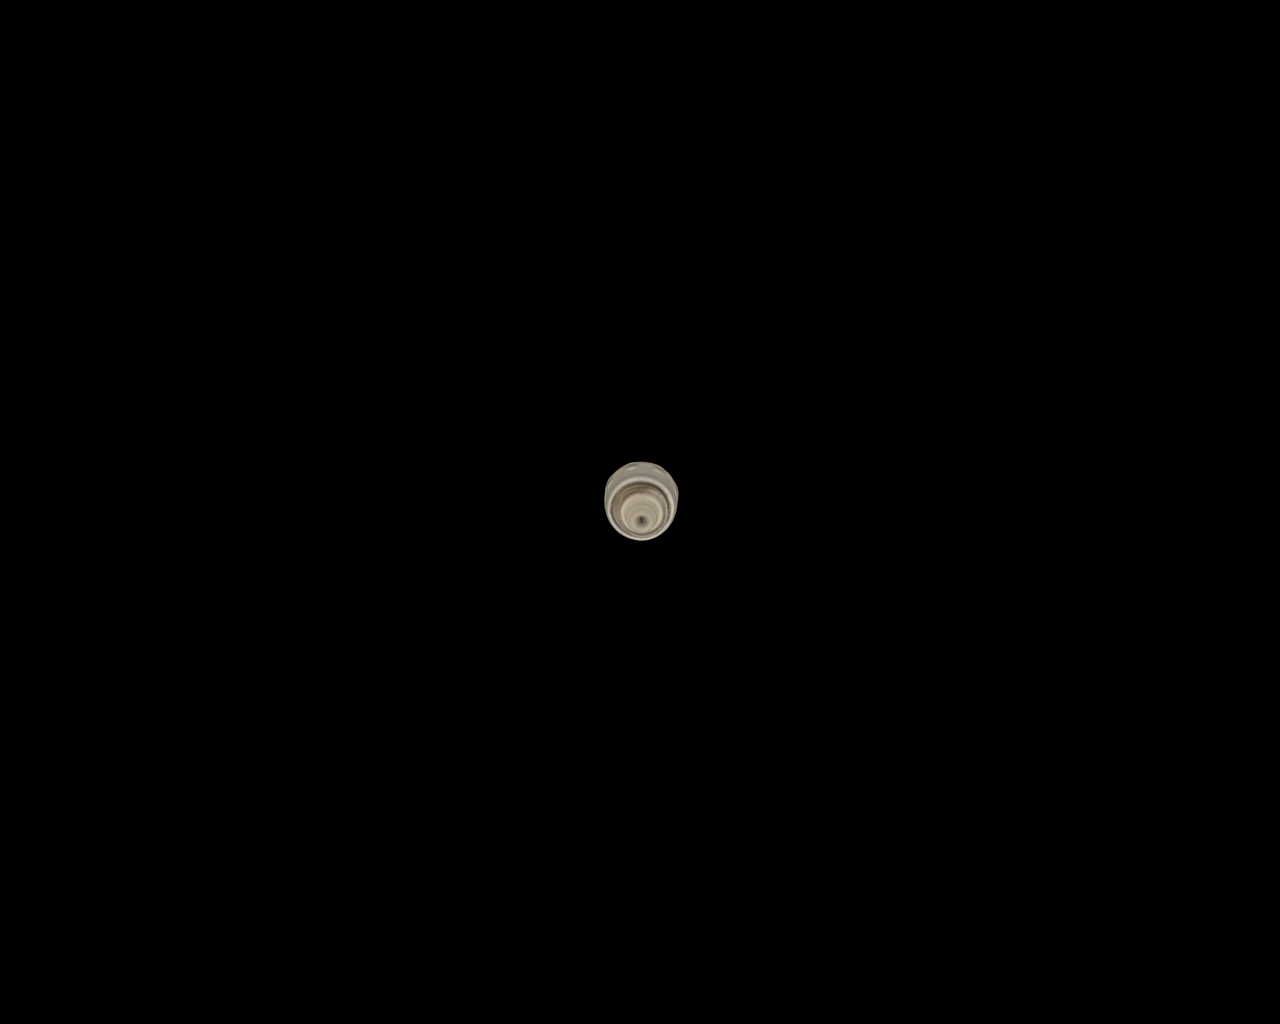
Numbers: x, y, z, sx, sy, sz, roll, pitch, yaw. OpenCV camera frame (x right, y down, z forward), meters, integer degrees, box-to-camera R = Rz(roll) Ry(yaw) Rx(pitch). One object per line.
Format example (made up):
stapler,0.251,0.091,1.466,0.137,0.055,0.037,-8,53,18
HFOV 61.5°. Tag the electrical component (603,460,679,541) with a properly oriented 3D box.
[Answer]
electrical component,0.001,-0.003,0.650,0.048,0.048,0.062,0,16,0
